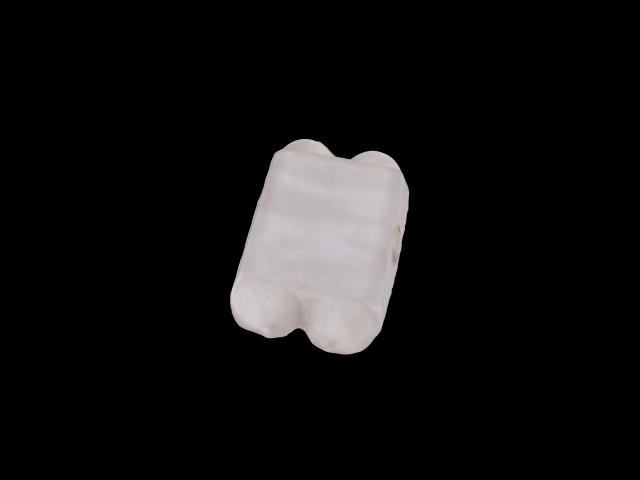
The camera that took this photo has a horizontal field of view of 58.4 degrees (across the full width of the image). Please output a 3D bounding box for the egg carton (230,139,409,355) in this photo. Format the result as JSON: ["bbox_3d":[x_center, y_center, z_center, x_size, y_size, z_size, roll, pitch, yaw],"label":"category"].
[{"bbox_3d":[0.004,0.001,0.400,0.107,0.069,0.150,11,66,5],"label":"egg carton"}]
